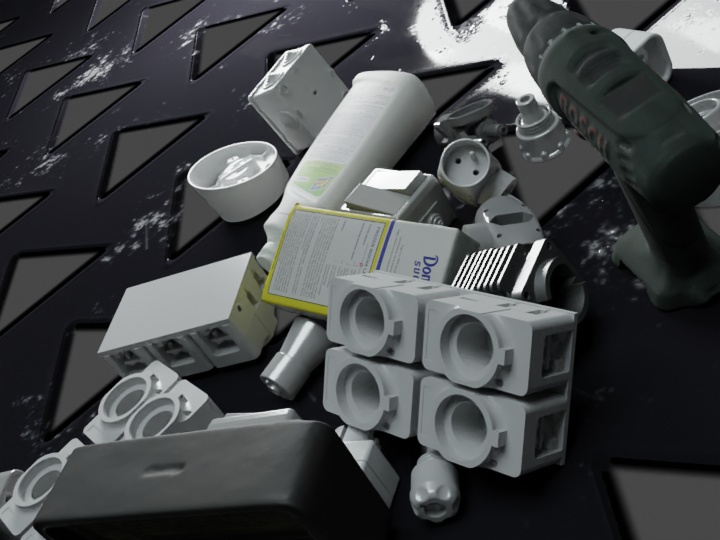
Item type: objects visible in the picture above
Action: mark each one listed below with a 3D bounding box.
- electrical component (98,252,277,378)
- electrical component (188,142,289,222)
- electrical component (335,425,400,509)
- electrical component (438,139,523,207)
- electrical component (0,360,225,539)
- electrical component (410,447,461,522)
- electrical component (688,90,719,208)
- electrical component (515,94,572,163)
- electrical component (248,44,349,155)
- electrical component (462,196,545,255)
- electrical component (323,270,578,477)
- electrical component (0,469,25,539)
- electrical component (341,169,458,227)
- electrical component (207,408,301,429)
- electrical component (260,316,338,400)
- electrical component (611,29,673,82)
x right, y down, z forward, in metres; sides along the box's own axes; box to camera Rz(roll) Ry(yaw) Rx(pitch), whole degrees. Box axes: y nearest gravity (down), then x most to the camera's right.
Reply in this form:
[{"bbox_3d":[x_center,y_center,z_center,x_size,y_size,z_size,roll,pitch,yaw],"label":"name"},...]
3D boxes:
[{"bbox_3d":[-0.159,0.052,1.020,0.150,0.061,0.089,-15,38,25],"label":"electrical component"},{"bbox_3d":[-0.131,-0.101,1.185,0.099,0.064,0.099,-22,35,17],"label":"electrical component"},{"bbox_3d":[-0.007,0.141,0.797,0.066,0.047,0.076,-9,40,32],"label":"electrical component"},{"bbox_3d":[0.112,-0.076,0.955,0.079,0.077,0.043,35,90,15],"label":"electrical component"},{"bbox_3d":[-0.207,0.170,0.913,0.186,0.060,0.105,-45,36,-17],"label":"electrical component"},{"bbox_3d":[0.053,0.144,0.756,0.035,0.035,0.061,-21,34,18],"label":"electrical component"},{"bbox_3d":[0.284,-0.101,0.867,0.099,0.064,0.099,-27,21,11],"label":"electrical component"},{"bbox_3d":[0.163,-0.132,0.984,0.048,0.062,0.048,-22,36,17],"label":"electrical component"},{"bbox_3d":[-0.064,-0.194,1.217,0.048,0.099,0.099,-11,38,50],"label":"electrical component"},{"bbox_3d":[0.109,-0.022,0.895,0.079,0.043,0.077,-8,35,-6],"label":"electrical component"},{"bbox_3d":[0.055,0.068,0.765,0.186,0.105,0.060,12,13,44],"label":"electrical component"},{"bbox_3d":[-0.327,0.228,0.945,0.059,0.053,0.095,-16,38,24],"label":"electrical component"},{"bbox_3d":[0.038,-0.054,0.991,0.096,0.061,0.061,12,55,47],"label":"electrical component"},{"bbox_3d":[-0.082,0.148,0.837,0.096,0.061,0.061,-12,40,29],"label":"electrical component"},{"bbox_3d":[-0.055,0.078,0.922,0.044,0.044,0.065,13,60,47],"label":"electrical component"},{"bbox_3d":[0.232,-0.176,0.990,0.095,0.053,0.059,-43,35,-14],"label":"electrical component"}]
